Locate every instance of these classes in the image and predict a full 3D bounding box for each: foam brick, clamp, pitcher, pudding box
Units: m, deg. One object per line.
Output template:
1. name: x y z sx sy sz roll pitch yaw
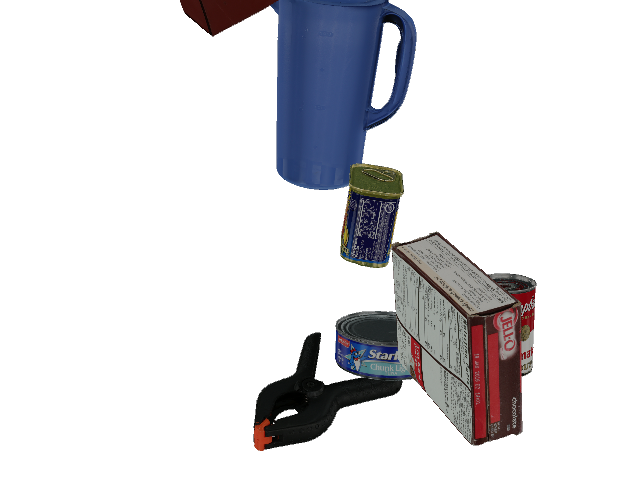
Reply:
1. foam brick: -0.080 -0.223 0.918 0.078 0.051 0.053 -33 48 -16
2. clamp: -0.014 0.151 1.083 0.171 0.039 0.120 -23 34 -37
3. pitcher: 0.016 -0.188 1.311 0.144 0.243 0.149 -9 28 -27
4. pudding box: 0.083 0.057 0.656 0.039 0.090 0.114 -13 26 -18

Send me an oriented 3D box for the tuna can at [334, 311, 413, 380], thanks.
1. tuna can: 0.055 0.088 0.895 0.086 0.034 0.086 2 13 -1

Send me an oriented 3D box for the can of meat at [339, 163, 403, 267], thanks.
1. can of meat: 0.052 -0.027 1.134 0.057 0.084 0.102 9 19 0

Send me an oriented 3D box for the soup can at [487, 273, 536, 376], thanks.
1. soup can: 0.204 0.095 1.191 0.068 0.102 0.068 -1 14 0
